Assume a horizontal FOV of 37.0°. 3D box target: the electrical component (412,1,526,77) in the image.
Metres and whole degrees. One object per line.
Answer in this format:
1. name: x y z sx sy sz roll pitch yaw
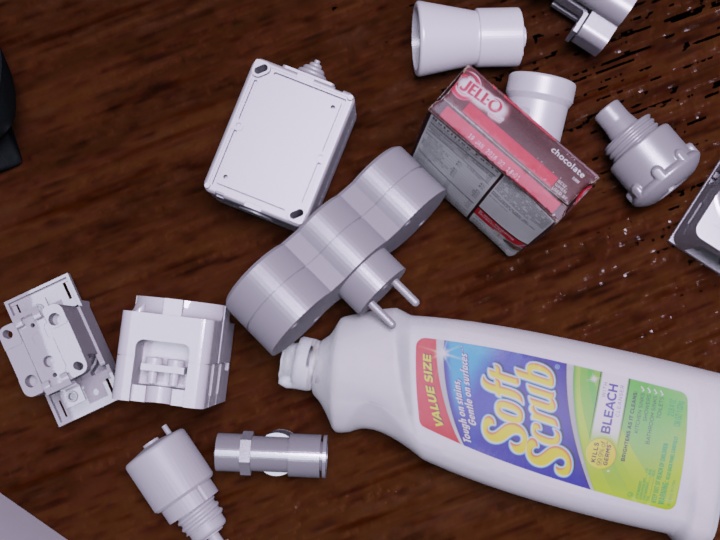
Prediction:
1. electrical component: 0.066 -0.138 0.640 0.065 0.044 0.044 -2 86 -4

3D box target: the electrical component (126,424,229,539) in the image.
1. electrical component: -0.102 0.129 0.624 0.040 0.040 0.078 -35 87 -2

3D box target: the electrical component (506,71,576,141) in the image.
1. electrical component: 0.104 -0.091 0.637 0.040 0.040 0.046 11 92 2

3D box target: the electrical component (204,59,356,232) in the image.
1. electrical component: -0.042 -0.075 0.627 0.062 0.061 0.096 22 87 2

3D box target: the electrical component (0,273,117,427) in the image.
1. electrical component: -0.174 0.046 0.619 0.042 0.064 0.081 -26 86 -2

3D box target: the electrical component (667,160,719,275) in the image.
1. electrical component: 0.280 -0.068 0.621 0.105 0.060 0.186 33 87 3

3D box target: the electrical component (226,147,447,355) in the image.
1. electrical component: 0.000 0.000 0.600 0.138 0.052 0.074 -42 81 -18

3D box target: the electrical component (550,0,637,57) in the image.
1. electrical component: 0.137 -0.175 0.633 0.057 0.058 0.078 33 87 0

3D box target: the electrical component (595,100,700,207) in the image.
1. electrical component: 0.164 -0.071 0.632 0.048 0.048 0.062 -38 80 -2

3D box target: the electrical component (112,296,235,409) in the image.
1. electrical component: -0.102 0.045 0.605 0.050 0.089 0.055 6 86 1

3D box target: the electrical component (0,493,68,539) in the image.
1. electrical component: -0.238 0.152 0.592 0.186 0.105 0.060 34 87 3
